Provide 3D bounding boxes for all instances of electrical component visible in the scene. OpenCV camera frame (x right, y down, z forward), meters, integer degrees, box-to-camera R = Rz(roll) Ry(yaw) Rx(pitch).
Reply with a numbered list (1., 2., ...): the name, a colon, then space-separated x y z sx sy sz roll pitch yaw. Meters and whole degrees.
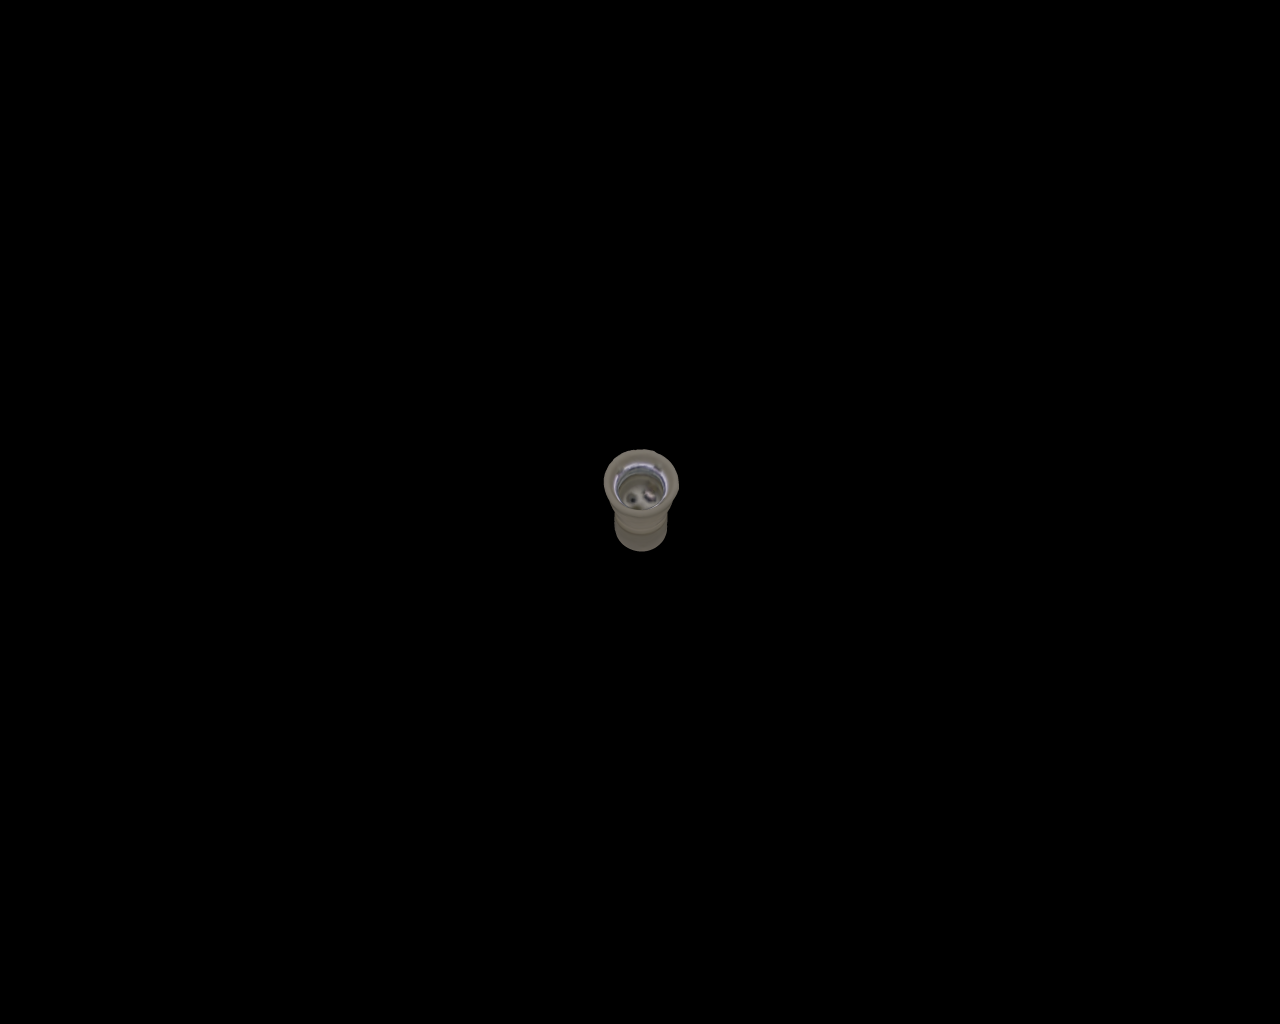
1. electrical component: 0.001 -0.003 0.650 0.044 0.044 0.065 0 -30 0
